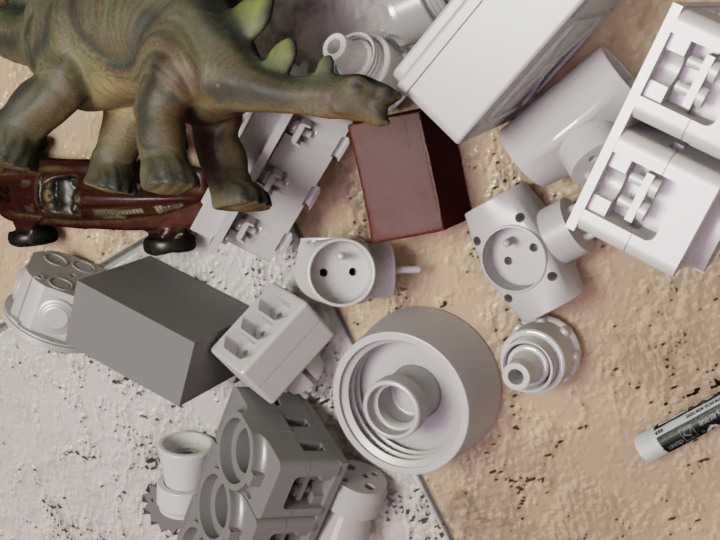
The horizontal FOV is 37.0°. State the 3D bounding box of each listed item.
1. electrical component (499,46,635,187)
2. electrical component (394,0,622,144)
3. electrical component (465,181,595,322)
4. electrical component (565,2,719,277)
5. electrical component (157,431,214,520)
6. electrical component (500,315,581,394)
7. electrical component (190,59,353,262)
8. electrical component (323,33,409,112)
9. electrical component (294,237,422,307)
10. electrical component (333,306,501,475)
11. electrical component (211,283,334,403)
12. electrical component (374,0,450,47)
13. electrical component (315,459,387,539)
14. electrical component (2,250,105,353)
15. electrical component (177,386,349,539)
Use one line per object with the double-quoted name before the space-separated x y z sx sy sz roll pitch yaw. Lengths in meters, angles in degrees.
"electrical component" 0.130 -0.075 0.617 0.077 0.043 0.079 -39 53 24
"electrical component" 0.087 -0.133 0.606 0.056 0.109 0.108 46 119 8
"electrical component" 0.115 -0.019 0.656 0.079 0.044 0.077 -30 88 30
"electrical component" 0.176 -0.070 0.529 0.060 0.186 0.105 30 115 18
"electrical component" -0.135 0.159 0.833 0.045 0.045 0.055 12 109 25
"electrical component" 0.107 0.057 0.669 0.048 0.062 0.048 7 106 27
"electrical component" -0.056 -0.070 0.719 0.063 0.078 0.121 27 117 -12
"electrical component" 0.001 -0.129 0.674 0.048 0.062 0.048 -10 72 33
"electrical component" 0.000 0.000 0.710 0.079 0.077 0.044 -2 91 -10
"electrical component" 0.033 0.084 0.716 0.108 0.060 0.108 7 106 26
"electrical component" -0.051 0.061 0.754 0.047 0.065 0.076 28 162 51
"electrical component" 0.044 -0.166 0.657 0.062 0.043 0.043 -18 94 29
"electrical component" -0.008 0.170 0.769 0.045 0.045 0.055 26 113 20
"electrical component" -0.230 0.025 0.830 0.080 0.080 0.051 32 110 17
"electrical component" -0.078 0.169 0.773 0.089 0.062 0.150 50 126 47
